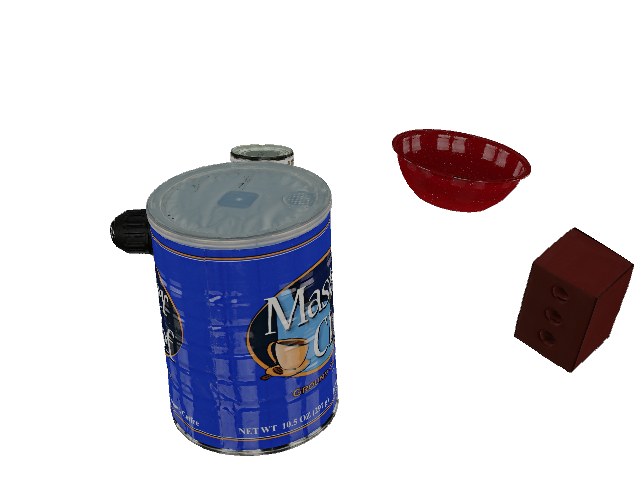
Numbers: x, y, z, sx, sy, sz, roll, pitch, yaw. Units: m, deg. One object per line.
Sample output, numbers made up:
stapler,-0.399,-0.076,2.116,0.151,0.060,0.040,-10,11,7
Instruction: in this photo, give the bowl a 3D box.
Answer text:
bowl,0.157,-0.076,1.229,0.162,0.055,0.162,8,25,-4

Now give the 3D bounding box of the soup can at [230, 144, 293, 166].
soup can,-0.062,-0.045,1.123,0.068,0.102,0.068,1,17,0

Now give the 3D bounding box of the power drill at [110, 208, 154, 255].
power drill,-0.087,0.014,0.903,0.184,0.057,0.188,-3,23,-7

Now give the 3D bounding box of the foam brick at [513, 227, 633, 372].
foam brick,0.179,0.043,0.757,0.053,0.078,0.051,34,50,30

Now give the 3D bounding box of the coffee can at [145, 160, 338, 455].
coffee can,-0.042,0.038,0.620,0.103,0.140,0.103,-2,27,1
